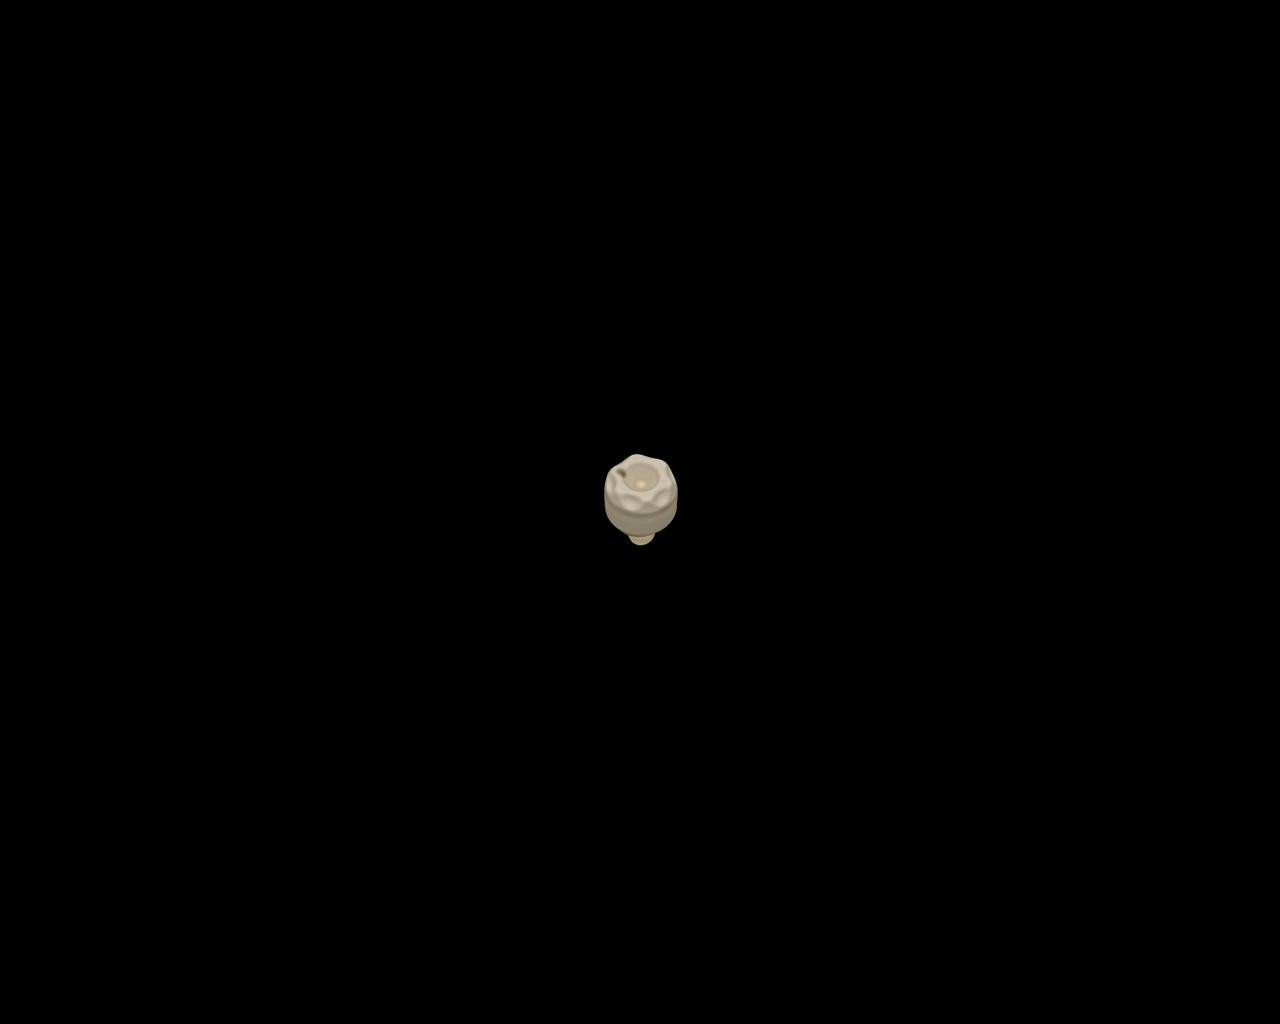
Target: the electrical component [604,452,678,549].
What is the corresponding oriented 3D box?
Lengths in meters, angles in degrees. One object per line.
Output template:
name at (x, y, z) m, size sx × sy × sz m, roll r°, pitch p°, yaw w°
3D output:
electrical component at (0.001, -0.003, 0.650) m, size 0.043 × 0.043 × 0.062 m, roll 0°, pitch -38°, yaw 0°
